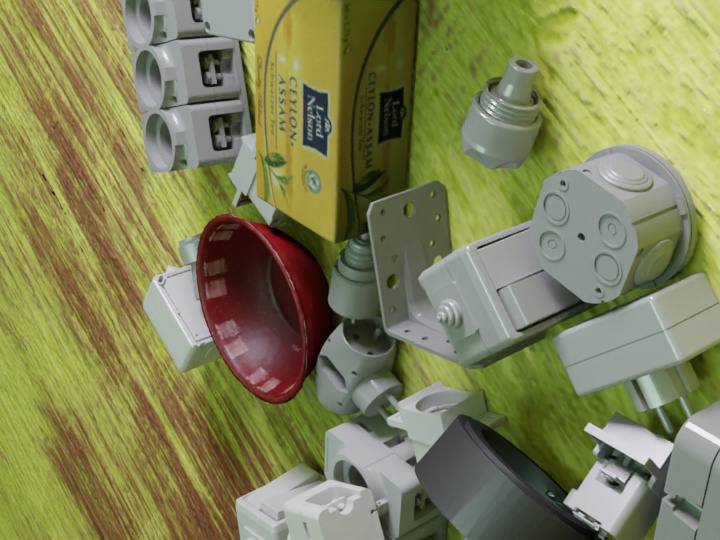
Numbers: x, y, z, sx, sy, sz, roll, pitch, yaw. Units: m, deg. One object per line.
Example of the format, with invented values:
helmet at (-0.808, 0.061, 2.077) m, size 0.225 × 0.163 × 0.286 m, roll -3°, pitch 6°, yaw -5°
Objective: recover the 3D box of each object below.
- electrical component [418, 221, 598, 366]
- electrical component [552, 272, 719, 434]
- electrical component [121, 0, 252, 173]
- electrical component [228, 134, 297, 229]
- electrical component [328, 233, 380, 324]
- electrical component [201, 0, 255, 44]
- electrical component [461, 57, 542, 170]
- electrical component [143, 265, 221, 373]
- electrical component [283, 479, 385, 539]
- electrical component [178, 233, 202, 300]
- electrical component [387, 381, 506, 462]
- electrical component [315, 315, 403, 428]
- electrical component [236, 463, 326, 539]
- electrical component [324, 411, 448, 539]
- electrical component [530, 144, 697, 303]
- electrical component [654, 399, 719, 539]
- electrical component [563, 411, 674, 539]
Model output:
electrical component at (0.086, 0.011, 0.627) m, size 0.061 × 0.096 × 0.061 m, roll -36°, pitch 77°, yaw 55°
electrical component at (0.161, 0.053, 0.589) m, size 0.083 × 0.047 × 0.075 m, roll -33°, pitch 80°, yaw 55°
electrical component at (-0.144, -0.158, 0.875) m, size 0.089 × 0.062 × 0.150 m, roll 3°, pitch 104°, yaw 54°
electrical component at (-0.065, -0.071, 0.842) m, size 0.063 × 0.042 × 0.081 m, roll 54°, pitch 143°, yaw 21°
electrical component at (0.000, 0.000, 0.789) m, size 0.040 × 0.040 × 0.078 m, roll 41°, pitch 136°, yaw 35°
electrical component at (-0.074, -0.221, 0.763) m, size 0.078 × 0.057 × 0.113 m, roll 23°, pitch 124°, yaw 47°
electrical component at (0.085, -0.092, 0.623) m, size 0.043 × 0.043 × 0.062 m, roll 46°, pitch 137°, yaw 31°
electrical component at (-0.159, 0.039, 1.007) m, size 0.096 × 0.062 × 0.061 m, roll 56°, pitch 143°, yaw 19°
electrical component at (-0.017, 0.207, 0.794) m, size 0.056 × 0.050 × 0.089 m, roll -2°, pitch 105°, yaw 54°
electrical component at (-0.135, -0.005, 0.967) m, size 0.045 × 0.045 × 0.055 m, roll -17°, pitch 92°, yaw 56°
electrical component at (0.062, 0.118, 0.762) m, size 0.081 × 0.042 × 0.063 m, roll 8°, pitch 114°, yaw 53°
electrical component at (0.006, 0.085, 0.820) m, size 0.079 × 0.043 × 0.077 m, roll 50°, pitch 141°, yaw 25°
electrical component at (-0.063, 0.217, 0.935) m, size 0.062 × 0.096 × 0.061 m, roll 19°, pitch 121°, yaw 48°
electrical component at (0.016, 0.198, 0.848) m, size 0.089 × 0.062 × 0.150 m, roll 32°, pitch 131°, yaw 42°
electrical component at (0.136, -0.024, 0.581) m, size 0.080 × 0.051 × 0.080 m, roll 29°, pitch 128°, yaw 44°
electrical component at (0.199, 0.123, 0.566) m, size 0.059 × 0.054 × 0.095 m, roll 31°, pitch 130°, yaw 42°
electrical component at (0.152, 0.123, 0.610) m, size 0.042 × 0.063 × 0.081 m, roll 27°, pitch 169°, yaw 44°
